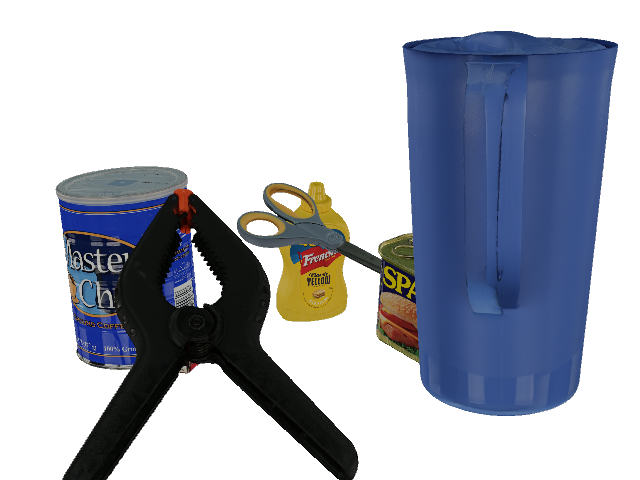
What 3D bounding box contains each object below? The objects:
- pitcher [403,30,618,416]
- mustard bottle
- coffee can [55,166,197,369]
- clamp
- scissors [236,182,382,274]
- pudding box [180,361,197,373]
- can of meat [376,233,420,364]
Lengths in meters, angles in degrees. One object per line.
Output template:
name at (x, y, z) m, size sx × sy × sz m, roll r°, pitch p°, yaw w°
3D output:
pitcher at (0.117, -0.011, 0.692) m, size 0.149 × 0.243 × 0.145 m, roll -9°, pitch 17°, yaw -28°
mustard bottle at (-0.009, 0.013, 1.434) m, size 0.096 × 0.192 × 0.058 m, roll -6°, pitch 25°, yaw -18°
coffee can at (-0.152, 0.019, 0.859) m, size 0.103 × 0.140 × 0.103 m, roll -3°, pitch 16°, yaw 1°
clamp at (-0.063, 0.061, 0.639) m, size 0.164 × 0.210 × 0.036 m, roll 1°, pitch -34°, yaw -6°
scissors at (-0.007, 0.006, 1.065) m, size 0.096 × 0.016 × 0.202 m, roll -28°, pitch 49°, yaw -23°
pudding box at (-0.194, 0.126, 1.298) m, size 0.114 × 0.039 × 0.090 m, roll 2°, pitch 13°, yaw 17°
can of meat at (0.092, 0.053, 0.879) m, size 0.057 × 0.084 × 0.102 m, roll -20°, pitch 34°, yaw -37°
